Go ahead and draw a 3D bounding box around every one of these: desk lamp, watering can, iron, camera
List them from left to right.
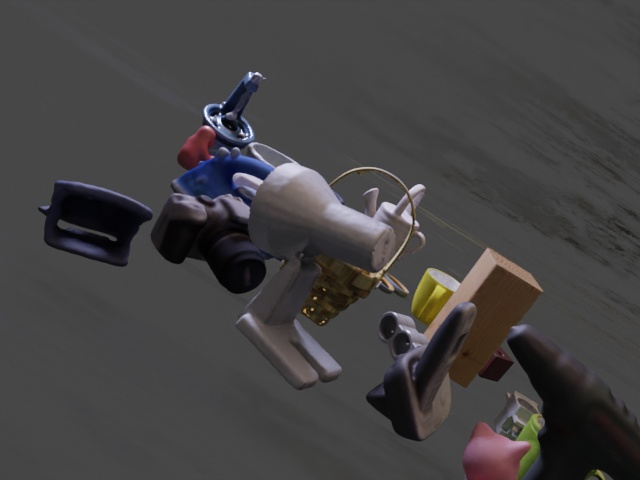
[{"bbox_3d":[-0.136,0.001,0.789,0.144,0.100,0.136,16,24,-43],"label":"camera"},{"bbox_3d":[-0.122,-0.076,0.953,0.258,0.141,0.119,36,18,9],"label":"iron"},{"bbox_3d":[-0.014,0.037,0.716,0.202,0.213,0.118,41,19,26],"label":"desk lamp"},{"bbox_3d":[0.166,-0.048,1.286,0.173,0.194,0.101,32,17,-1],"label":"watering can"}]

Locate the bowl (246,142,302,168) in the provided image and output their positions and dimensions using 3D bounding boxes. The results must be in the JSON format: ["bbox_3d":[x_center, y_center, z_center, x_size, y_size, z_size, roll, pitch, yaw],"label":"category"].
[{"bbox_3d":[-0.102,-0.145,1.285,0.168,0.074,0.167,29,18,-10],"label":"bowl"}]

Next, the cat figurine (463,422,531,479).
[{"bbox_3d":[0.179,0.259,0.609,0.067,0.117,0.128,33,17,1],"label":"cat figurine"}]

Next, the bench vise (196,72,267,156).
[{"bbox_3d":[-0.201,-0.279,1.231,0.122,0.219,0.206,16,24,-42],"label":"bench vise"}]

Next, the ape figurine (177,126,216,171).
[{"bbox_3d":[-0.234,-0.180,1.123,0.077,0.092,0.076,43,20,31],"label":"ape figurine"}]

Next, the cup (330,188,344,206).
[{"bbox_3d":[-0.006,-0.057,1.181,0.092,0.095,0.117,24,19,-26],"label":"cup"}]

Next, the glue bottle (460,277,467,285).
[{"bbox_3d":[0.310,0.097,1.180,0.037,0.173,0.078,38,18,16],"label":"glue bottle"}]

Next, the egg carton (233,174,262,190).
[{"bbox_3d":[-0.123,-0.086,1.100,0.150,0.069,0.107,27,18,-16],"label":"egg carton"}]

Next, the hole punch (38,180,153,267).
[{"bbox_3d":[-0.266,-0.036,0.681,0.109,0.091,0.101,21,21,-33],"label":"hole punch"}]

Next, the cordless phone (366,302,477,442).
[{"bbox_3d":[0.158,0.157,0.737,0.094,0.185,0.148,39,18,20],"label":"cordless phone"}]

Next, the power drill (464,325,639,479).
[{"bbox_3d":[0.263,0.239,0.659,0.229,0.208,0.076,36,18,10],"label":"power drill"}]
